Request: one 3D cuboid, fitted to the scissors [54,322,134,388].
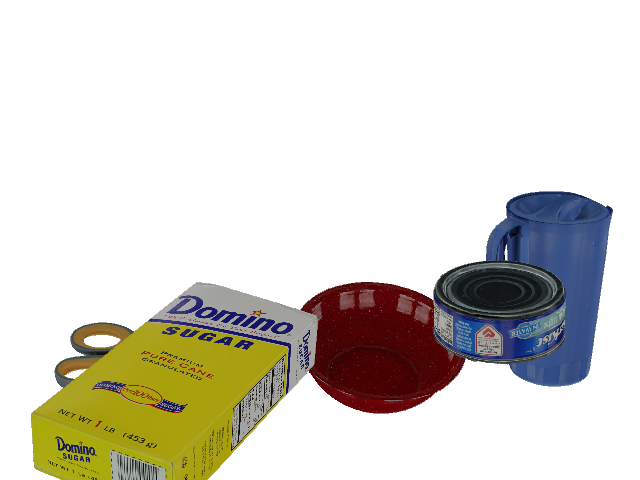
[{"bbox_3d":[-0.139,0.096,0.962,0.201,0.016,0.096,-8,33,-17],"label":"scissors"}]

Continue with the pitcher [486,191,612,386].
[{"bbox_3d":[0.297,0.066,1.398,0.149,0.243,0.144,5,21,15],"label":"pitcher"}]

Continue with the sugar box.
[{"bbox_3d":[-0.079,0.086,0.635,0.093,0.048,0.176,15,31,20],"label":"sugar box"}]

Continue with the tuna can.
[{"bbox_3d":[0.116,0.044,0.692,0.086,0.034,0.086,-3,23,1],"label":"tuna can"}]

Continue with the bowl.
[{"bbox_3d":[0.052,0.109,0.995,0.162,0.055,0.162,3,37,-3],"label":"bowl"}]
